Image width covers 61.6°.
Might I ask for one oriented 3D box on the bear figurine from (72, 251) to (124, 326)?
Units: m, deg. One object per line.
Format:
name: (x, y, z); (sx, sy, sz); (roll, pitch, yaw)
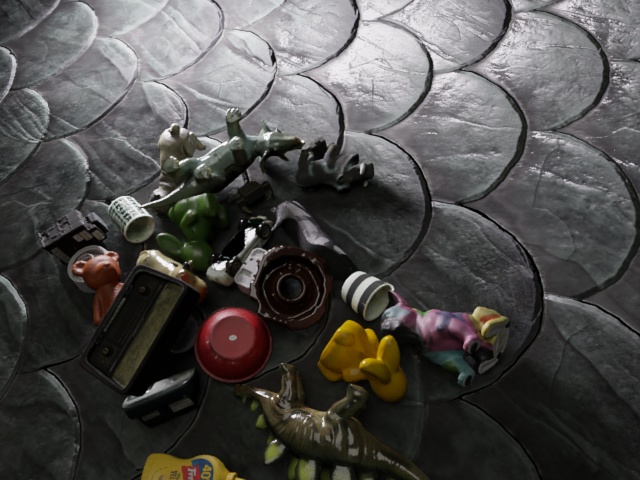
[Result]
bear figurine: (-0.446, 0.104, 1.166); (0.120, 0.132, 0.196); (-17, 76, -40)

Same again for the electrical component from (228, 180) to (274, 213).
electrical component: (-0.165, -0.107, 1.313); (0.102, 0.045, 0.078); (-37, 31, -15)

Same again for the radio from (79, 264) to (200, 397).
radio: (-0.344, 0.168, 1.030); (0.131, 0.073, 0.229); (23, 74, 18)

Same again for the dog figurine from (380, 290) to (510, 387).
dog figurine: (0.225, 0.166, 1.032); (0.191, 0.108, 0.219); (-22, 35, -37)

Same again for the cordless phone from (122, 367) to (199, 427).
cordless phone: (-0.327, 0.268, 1.093); (0.147, 0.088, 0.184); (-23, 48, -3)

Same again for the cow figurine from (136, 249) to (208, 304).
cow figurine: (-0.323, 0.079, 1.178); (0.195, 0.127, 0.085); (26, 69, 26)

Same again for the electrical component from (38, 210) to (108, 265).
electrical component: (-0.581, -0.007, 1.286); (0.134, 0.114, 0.058); (-31, 63, -9)

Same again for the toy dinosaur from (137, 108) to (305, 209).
toy dinosaur: (-0.238, -0.177, 1.300); (0.405, 0.192, 0.131); (-32, 68, 1)

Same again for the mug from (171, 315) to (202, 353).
mug: (-0.310, 0.185, 1.134); (0.107, 0.080, 0.109); (0, 13, 42)

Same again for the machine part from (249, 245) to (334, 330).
machine part: (-0.060, 0.100, 1.118); (0.179, 0.056, 0.179); (1, 77, -6)

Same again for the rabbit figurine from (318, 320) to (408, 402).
rabbit figurine: (0.098, 0.229, 1.008); (0.173, 0.162, 0.122); (42, 61, 11)

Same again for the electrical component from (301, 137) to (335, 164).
electrical component: (-0.004, -0.227, 1.342); (0.094, 0.063, 0.021); (-33, 58, -12)

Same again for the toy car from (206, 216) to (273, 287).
toy car: (-0.180, 0.020, 1.218); (0.074, 0.056, 0.202); (13, 52, 33)

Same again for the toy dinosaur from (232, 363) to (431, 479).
toy dinosaur: (0.024, 0.356, 0.961); (0.472, 0.105, 0.198); (12, 69, 27)

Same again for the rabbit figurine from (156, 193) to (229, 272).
rabbit figurine: (-0.291, -0.007, 1.233); (0.159, 0.121, 0.170); (-8, 72, -2)

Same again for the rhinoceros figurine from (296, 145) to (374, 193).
rhinoceros figurine: (0.035, -0.166, 1.292); (0.190, 0.073, 0.112); (-5, 57, 8)

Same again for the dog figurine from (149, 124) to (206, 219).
dog figurine: (-0.367, -0.166, 1.316); (0.121, 0.172, 0.190); (3, 52, 25)

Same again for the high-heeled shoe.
high-heeled shoe: (-0.003, -0.004, 1.221); (0.249, 0.086, 0.145); (32, 35, 6)
